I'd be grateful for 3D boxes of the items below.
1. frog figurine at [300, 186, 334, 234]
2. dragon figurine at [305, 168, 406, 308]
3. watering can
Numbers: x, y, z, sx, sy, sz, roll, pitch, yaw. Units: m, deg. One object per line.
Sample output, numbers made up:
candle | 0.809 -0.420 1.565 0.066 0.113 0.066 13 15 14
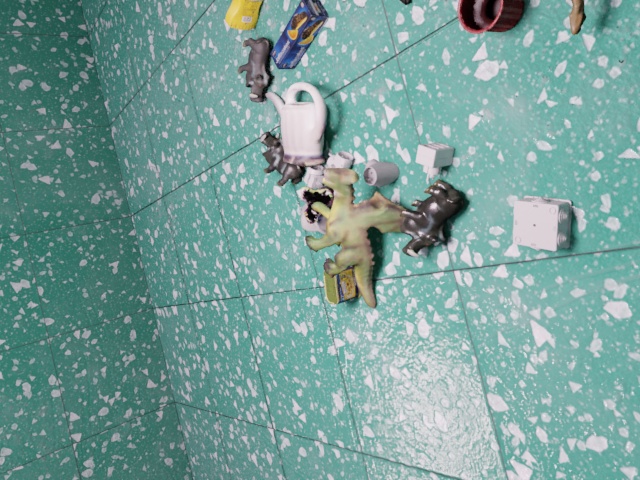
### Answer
frog figurine | 0.004 -0.071 1.413 0.139 0.123 0.156 55 173 24
dragon figurine | 0.112 -0.008 1.240 0.240 0.125 0.405 -21 116 36
watering can | -0.066 -0.318 1.422 0.350 0.104 0.222 25 120 61
